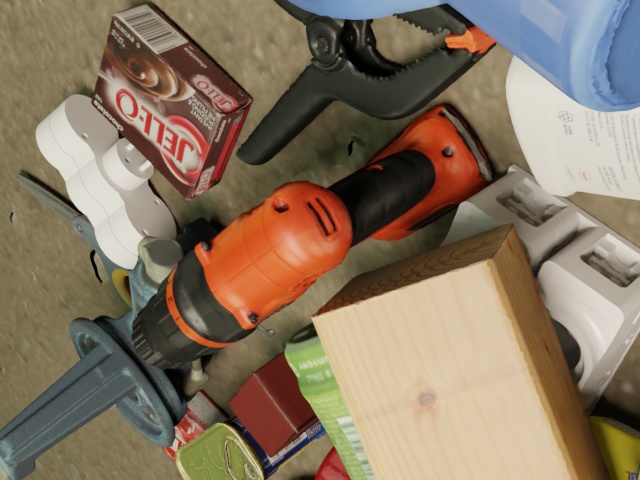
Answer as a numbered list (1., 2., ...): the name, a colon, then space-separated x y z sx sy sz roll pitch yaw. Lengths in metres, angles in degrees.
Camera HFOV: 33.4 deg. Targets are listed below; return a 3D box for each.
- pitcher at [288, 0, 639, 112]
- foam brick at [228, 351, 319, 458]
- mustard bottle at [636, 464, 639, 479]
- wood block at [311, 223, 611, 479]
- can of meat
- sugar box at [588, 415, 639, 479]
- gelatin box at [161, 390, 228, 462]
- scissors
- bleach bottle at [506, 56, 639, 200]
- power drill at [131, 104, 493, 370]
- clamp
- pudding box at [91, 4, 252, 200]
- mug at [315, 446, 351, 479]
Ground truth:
1. pitcher: 0.057 -0.155 0.429 0.243 0.144 0.149 50 132 31
2. foam brick: -0.016 0.106 0.752 0.051 0.078 0.053 50 139 9
3. mustard bottle: 0.184 0.088 0.499 0.058 0.096 0.192 19 116 31
4. wood block: 0.084 0.108 0.516 0.091 0.090 0.206 -20 95 20
5. can of meat: -0.049 0.153 0.809 0.057 0.083 0.102 56 140 5
6. sugar box: 0.206 0.172 0.557 0.176 0.048 0.093 25 94 36
7. gelatin box: -0.116 0.162 0.926 0.089 0.030 0.073 42 137 21
8. scissors: -0.197 0.007 0.928 0.202 0.016 0.096 19 126 38
9. bleach bottle: 0.207 -0.042 0.436 0.251 0.068 0.102 15 159 33
10. power drill: -0.004 0.001 0.592 0.185 0.187 0.057 -34 89 49
11. clamp: 0.006 -0.127 0.621 0.210 0.036 0.164 0 113 44
12. pudding box: -0.107 -0.098 0.754 0.113 0.039 0.090 46 138 16
13. mug: 0.052 0.165 0.717 0.082 0.093 0.117 28 109 39
